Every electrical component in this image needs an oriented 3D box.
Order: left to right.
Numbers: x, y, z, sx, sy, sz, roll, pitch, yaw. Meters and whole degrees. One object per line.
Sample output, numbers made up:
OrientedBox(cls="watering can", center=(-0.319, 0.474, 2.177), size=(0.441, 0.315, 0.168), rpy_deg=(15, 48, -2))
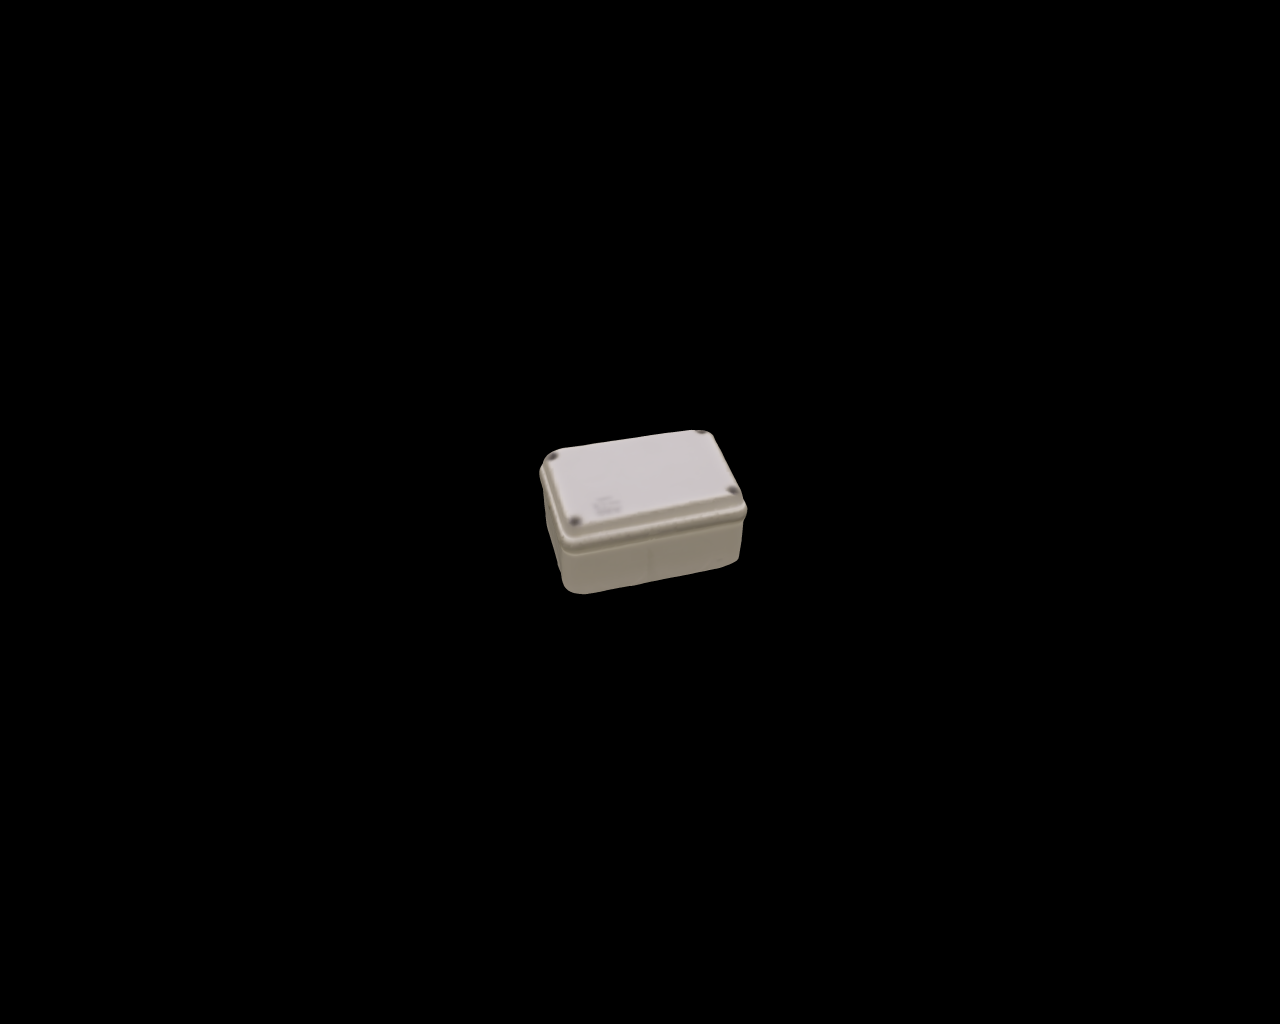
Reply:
OrientedBox(cls="electrical component", center=(0.001, -0.003, 0.650), size=(0.113, 0.057, 0.078), rpy_deg=(-10, 43, -11))
